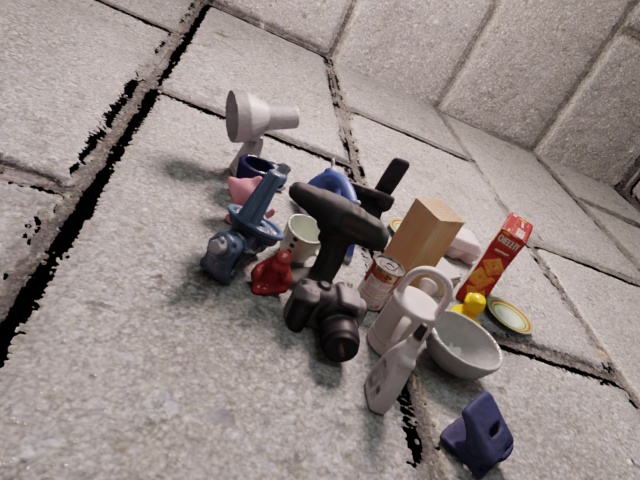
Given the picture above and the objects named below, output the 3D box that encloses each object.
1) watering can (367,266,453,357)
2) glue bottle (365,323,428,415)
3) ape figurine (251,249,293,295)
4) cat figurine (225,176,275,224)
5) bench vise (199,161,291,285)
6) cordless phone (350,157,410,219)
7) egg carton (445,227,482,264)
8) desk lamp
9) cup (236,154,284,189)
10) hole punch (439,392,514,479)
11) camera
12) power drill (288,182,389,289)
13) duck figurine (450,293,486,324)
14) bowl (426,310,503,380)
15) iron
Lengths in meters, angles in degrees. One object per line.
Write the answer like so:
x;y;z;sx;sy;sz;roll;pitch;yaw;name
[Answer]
0.175;0.126;1.074;0.101;0.194;0.173;23;28;-9;watering can
0.128;0.200;0.929;0.037;0.173;0.078;20;29;-15;glue bottle
-0.082;0.056;1.068;0.078;0.092;0.076;30;28;3;ape figurine
-0.145;-0.077;1.207;0.127;0.117;0.067;39;30;20;cat figurine
-0.118;-0.030;1.043;0.121;0.219;0.207;25;28;-6;bench vise
0.145;-0.155;1.530;0.148;0.185;0.094;16;30;-21;cordless phone
0.375;0.005;1.595;0.151;0.069;0.107;19;29;-17;egg carton
-0.149;-0.246;1.385;0.204;0.213;0.117;9;33;-32;desk lamp
-0.145;-0.131;1.324;0.118;0.095;0.092;28;28;-1;cup
0.272;0.320;0.948;0.101;0.091;0.109;42;31;25;hole punch
0.021;0.138;1.014;0.143;0.100;0.136;19;29;-17;camera
0.010;0.004;1.115;0.230;0.208;0.075;15;30;-24;power drill
0.337;0.161;1.279;0.077;0.086;0.104;23;28;-9;duck figurine
0.271;0.219;1.134;0.168;0.074;0.167;22;28;-12;bowl
0.045;-0.077;1.356;0.119;0.141;0.257;7;34;-34;iron
